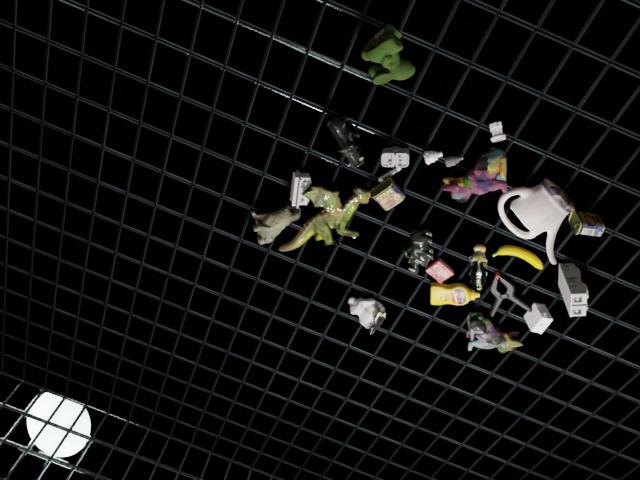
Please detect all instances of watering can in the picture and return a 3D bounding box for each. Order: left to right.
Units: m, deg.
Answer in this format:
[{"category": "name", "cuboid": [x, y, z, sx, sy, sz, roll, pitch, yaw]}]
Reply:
[{"category": "watering can", "cuboid": [0.789, -0.075, 1.808, 0.345, 0.106, 0.221, 41, 120, -13]}]

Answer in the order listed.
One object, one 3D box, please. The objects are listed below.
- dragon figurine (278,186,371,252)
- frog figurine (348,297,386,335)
[{"category": "dragon figurine", "cuboid": [0.006, -0.097, 1.935, 0.410, 0.124, 0.239, -15, 114, 5]}, {"category": "frog figurine", "cuboid": [0.193, 0.298, 2.176, 0.161, 0.124, 0.134, 36, 140, 31]}]
